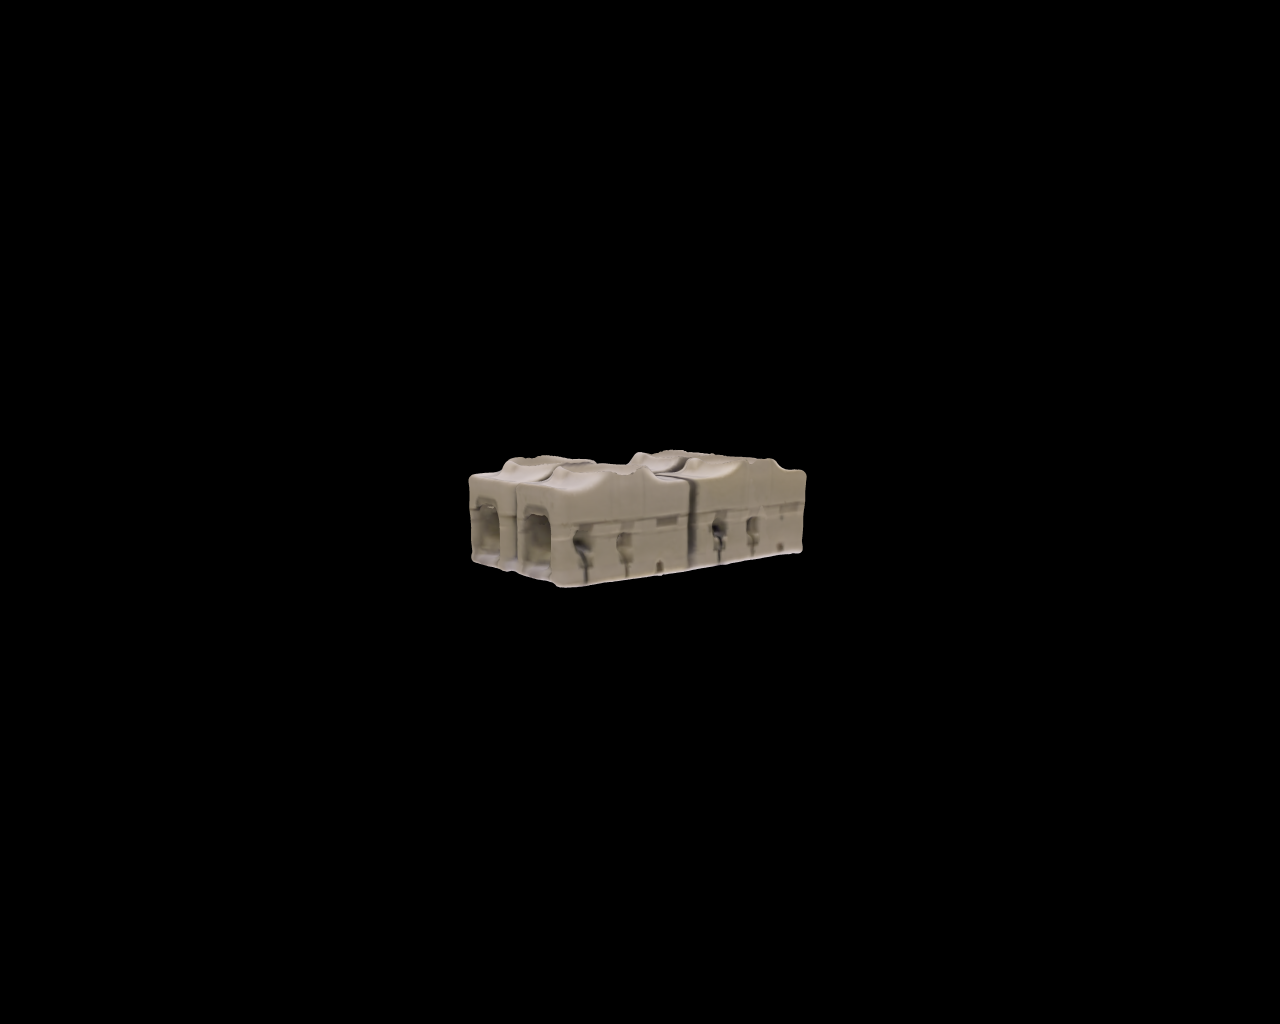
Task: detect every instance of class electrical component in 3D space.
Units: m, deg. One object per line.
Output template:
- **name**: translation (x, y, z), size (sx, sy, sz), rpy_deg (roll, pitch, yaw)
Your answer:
- **electrical component**: translation (0.001, -0.003, 0.650), size (0.186, 0.060, 0.105), rpy_deg (-6, 10, -36)
